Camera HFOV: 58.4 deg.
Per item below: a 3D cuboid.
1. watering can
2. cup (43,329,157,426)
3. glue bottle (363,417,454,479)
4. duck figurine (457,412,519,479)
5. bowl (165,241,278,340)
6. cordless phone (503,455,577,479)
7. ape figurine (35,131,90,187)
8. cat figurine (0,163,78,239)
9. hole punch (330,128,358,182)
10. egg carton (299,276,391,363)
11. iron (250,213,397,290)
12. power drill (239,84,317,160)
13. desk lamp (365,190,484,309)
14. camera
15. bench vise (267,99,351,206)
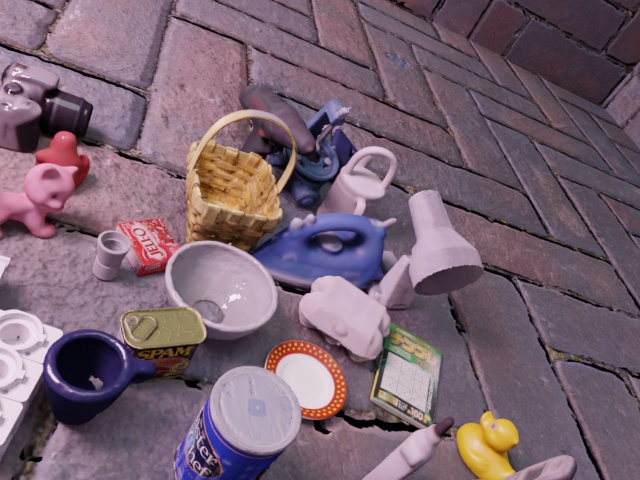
[{"bbox_3d":[0.076,-0.108,1.119,0.101,0.194,0.172,7,43,-31],"label":"watering can"},{"bbox_3d":[-0.251,0.162,0.641,0.118,0.095,0.091,8,42,-30],"label":"cup"},{"bbox_3d":[0.116,0.271,0.722,0.078,0.173,0.037,-14,56,-45],"label":"glue bottle"},{"bbox_3d":[0.265,0.310,0.862,0.078,0.086,0.104,-1,47,-37],"label":"duck figurine"},{"bbox_3d":[-0.149,0.084,0.826,0.168,0.074,0.167,20,37,-16],"label":"bowl"},{"bbox_3d":[0.235,0.340,0.719,0.094,0.185,0.148,43,37,14],"label":"cordless phone"},{"bbox_3d":[-0.392,-0.127,0.877,0.078,0.092,0.076,16,39,-22],"label":"ape figurine"},{"bbox_3d":[-0.393,-0.064,0.780,0.128,0.117,0.067,-7,51,-41],"label":"cat figurine"},{"bbox_3d":[0.054,-0.183,1.280,0.101,0.091,0.108,26,36,-8],"label":"hole punch"},{"bbox_3d":[0.040,0.126,0.924,0.150,0.069,0.107,34,36,2],"label":"egg carton"},{"bbox_3d":[0.009,0.004,0.983,0.259,0.141,0.118,4,44,-33],"label":"iron"},{"bbox_3d":[-0.099,-0.166,1.043,0.076,0.208,0.229,-2,48,-38],"label":"power drill"},{"bbox_3d":[0.168,0.031,1.008,0.118,0.213,0.203,5,44,-32],"label":"desk lamp"},{"bbox_3d":[-0.448,-0.215,0.932,0.137,0.100,0.143,16,39,-21],"label":"camera"},{"bbox_3d":[-0.029,-0.206,1.134,0.122,0.219,0.207,-14,56,-45],"label":"bench vise"}]
